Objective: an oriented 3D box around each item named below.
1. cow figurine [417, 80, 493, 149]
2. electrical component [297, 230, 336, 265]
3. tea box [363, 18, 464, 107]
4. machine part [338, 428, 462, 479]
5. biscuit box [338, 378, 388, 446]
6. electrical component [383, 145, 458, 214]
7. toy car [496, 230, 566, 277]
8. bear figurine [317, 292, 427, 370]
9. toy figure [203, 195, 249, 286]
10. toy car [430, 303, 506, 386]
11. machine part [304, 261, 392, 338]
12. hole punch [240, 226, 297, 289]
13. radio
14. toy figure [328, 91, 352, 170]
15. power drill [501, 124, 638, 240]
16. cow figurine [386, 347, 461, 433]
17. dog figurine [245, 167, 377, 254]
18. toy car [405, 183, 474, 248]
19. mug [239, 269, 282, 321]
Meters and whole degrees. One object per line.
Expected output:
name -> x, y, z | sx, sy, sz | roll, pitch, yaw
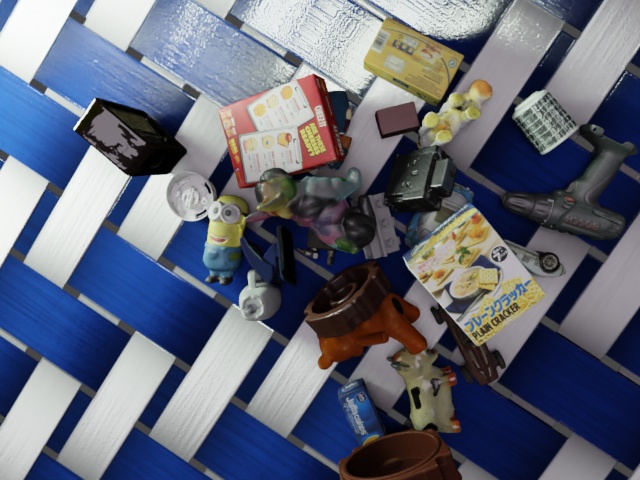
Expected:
cow figurine -> 0.261, -0.236, 1.039 | 0.167, 0.098, 0.068 | -40, 84, -13
electrical component -> -0.001, -0.005, 1.088 | 0.078, 0.045, 0.102 | 14, 94, 5
tea box -> 0.179, -0.344, 1.042 | 0.170, 0.068, 0.098 | 30, 96, 1
machine part -> 0.139, 0.420, 0.962 | 0.201, 0.201, 0.087 | -18, 87, -2
biscuit box -> 0.102, 0.388, 1.094 | 0.059, 0.063, 0.202 | -25, 92, 4
electrical component -> 0.192, -0.113, 1.011 | 0.058, 0.134, 0.115 | 27, 69, -37
toy car -> 0.377, 0.027, 1.046 | 0.202, 0.073, 0.056 | 23, 92, 3
bear figurine -> 0.093, 0.191, 1.061 | 0.132, 0.120, 0.196 | 37, 115, -26
toy figure -> -0.192, -0.002, 1.087 | 0.082, 0.089, 0.180 | 6, 103, -9
toy car -> 0.298, 0.197, 1.074 | 0.089, 0.053, 0.202 | -26, 90, 2
machine part -> 0.053, 0.114, 1.025 | 0.179, 0.179, 0.056 | -36, 103, 6
hole punch -> -0.099, 0.040, 1.059 | 0.092, 0.142, 0.115 | -10, 79, 3
radio -> -0.346, -0.187, 1.014 | 0.131, 0.229, 0.073 | 41, 99, -2
toy figure -> 0.034, -0.216, 1.067 | 0.058, 0.064, 0.154 | -6, 99, -31
power drill -> 0.490, -0.112, 1.027 | 0.232, 0.086, 0.207 | 25, 91, 1
cow figurine -> 0.206, 0.288, 1.073 | 0.127, 0.085, 0.194 | -7, 94, -2
dog figurine -> -0.022, -0.048, 0.992 | 0.219, 0.108, 0.191 | -15, 84, -27
toy car -> 0.239, -0.037, 1.040 | 0.109, 0.103, 0.161 | 28, 97, 1
mug -> -0.124, 0.113, 1.073 | 0.081, 0.107, 0.109 | -4, 95, 3
